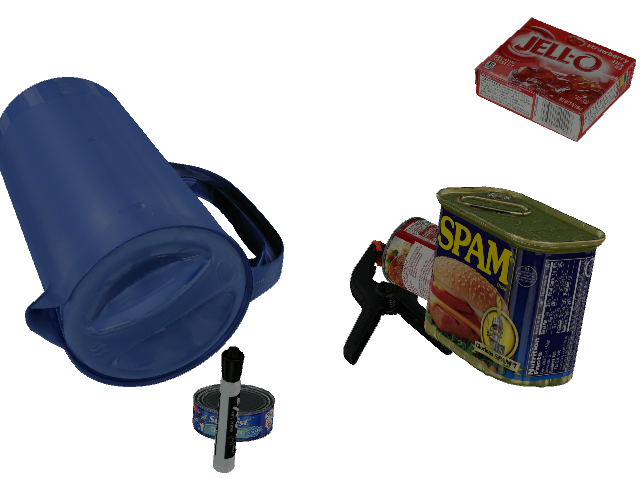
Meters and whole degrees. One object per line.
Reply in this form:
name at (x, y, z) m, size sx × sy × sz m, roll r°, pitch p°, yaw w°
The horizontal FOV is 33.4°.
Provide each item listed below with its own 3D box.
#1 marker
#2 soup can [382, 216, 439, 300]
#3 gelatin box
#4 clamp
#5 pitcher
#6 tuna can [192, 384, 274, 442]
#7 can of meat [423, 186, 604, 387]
marker at (-0.078, 0.143, 0.902) m, size 0.020 × 0.121 × 0.020 m, roll 6°, pitch 26°, yaw -3°
soup can at (0.116, 0.027, 0.969) m, size 0.102 × 0.068 × 0.068 m, roll 27°, pitch 18°, yaw 39°
gelatin box at (0.167, -0.118, 0.765) m, size 0.089 × 0.030 × 0.073 m, roll 31°, pitch 58°, yaw 28°
clamp at (0.086, 0.069, 1.190) m, size 0.120 × 0.171 × 0.039 m, roll 5°, pitch -43°, yaw -3°
pitcher at (-0.146, -0.021, 0.780) m, size 0.149 × 0.145 × 0.243 m, roll 38°, pitch 10°, yaw -46°
tuna can at (-0.091, 0.180, 1.118) m, size 0.086 × 0.034 × 0.086 m, roll 4°, pitch 12°, yaw -1°
can of meat at (0.102, 0.024, 0.591) m, size 0.057 × 0.084 × 0.102 m, roll -3°, pitch 20°, yaw -27°
